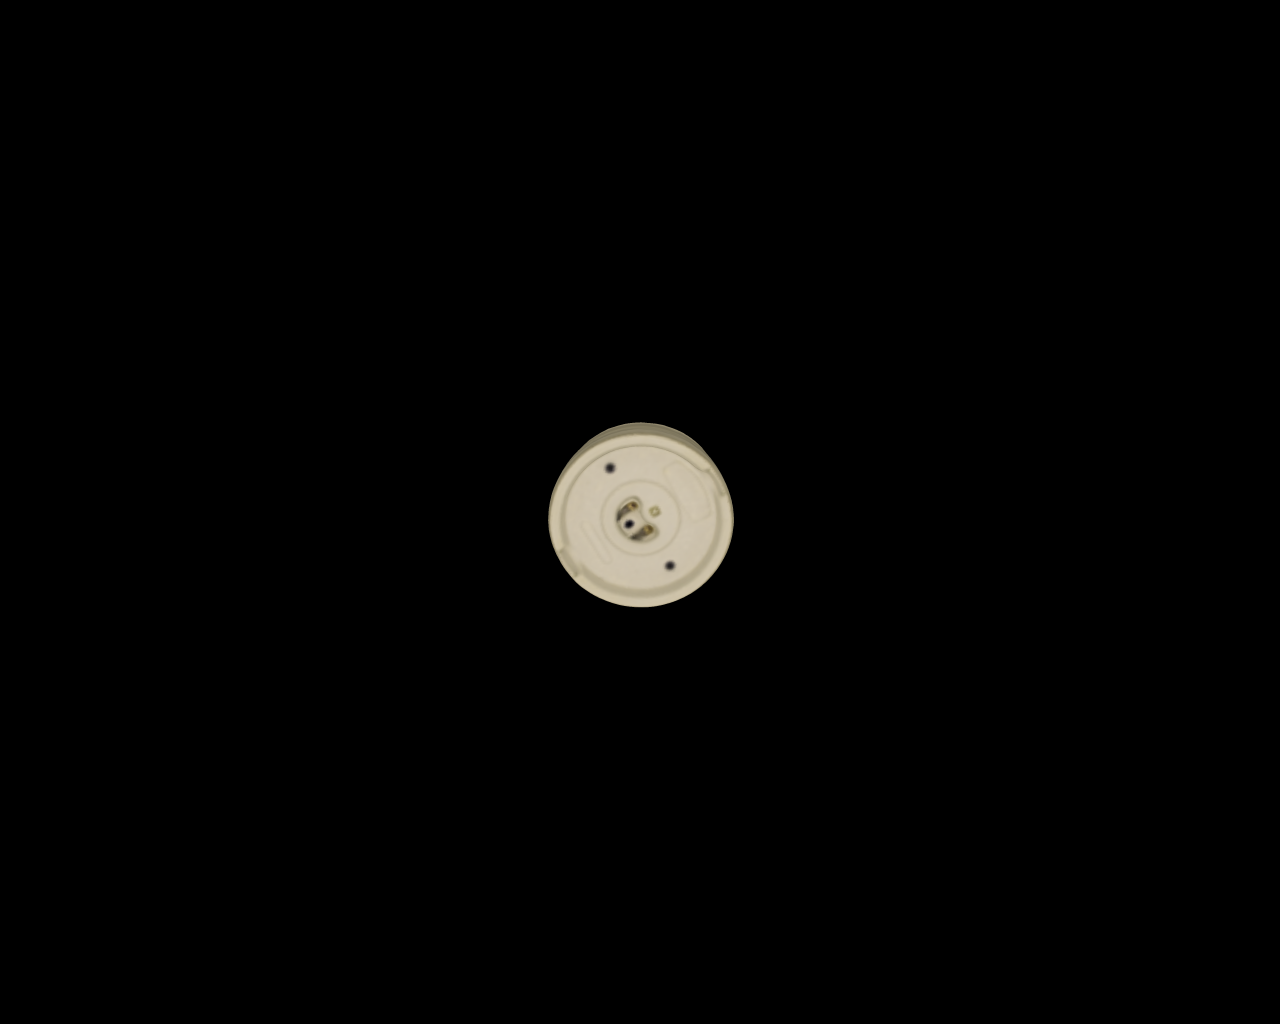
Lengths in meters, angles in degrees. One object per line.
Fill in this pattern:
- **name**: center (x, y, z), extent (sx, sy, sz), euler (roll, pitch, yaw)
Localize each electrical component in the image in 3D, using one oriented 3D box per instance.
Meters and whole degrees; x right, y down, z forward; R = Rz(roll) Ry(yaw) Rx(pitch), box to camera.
- **electrical component**: center (0.001, -0.003, 0.650), extent (0.108, 0.108, 0.060), euler (0, 18, 0)
